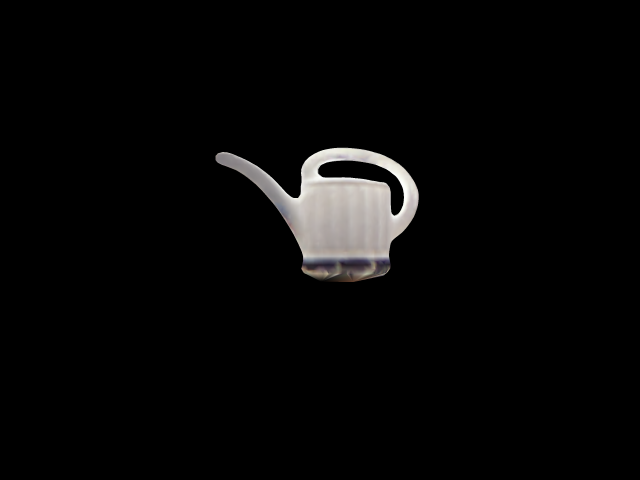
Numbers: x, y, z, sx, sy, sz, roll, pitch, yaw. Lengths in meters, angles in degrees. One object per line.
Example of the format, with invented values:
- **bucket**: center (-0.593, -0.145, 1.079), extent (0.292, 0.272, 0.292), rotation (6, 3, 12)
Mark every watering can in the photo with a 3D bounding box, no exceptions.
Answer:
- **watering can**: center (0.003, -0.043, 0.850), extent (0.348, 0.225, 0.103), rotation (1, -4, -15)
